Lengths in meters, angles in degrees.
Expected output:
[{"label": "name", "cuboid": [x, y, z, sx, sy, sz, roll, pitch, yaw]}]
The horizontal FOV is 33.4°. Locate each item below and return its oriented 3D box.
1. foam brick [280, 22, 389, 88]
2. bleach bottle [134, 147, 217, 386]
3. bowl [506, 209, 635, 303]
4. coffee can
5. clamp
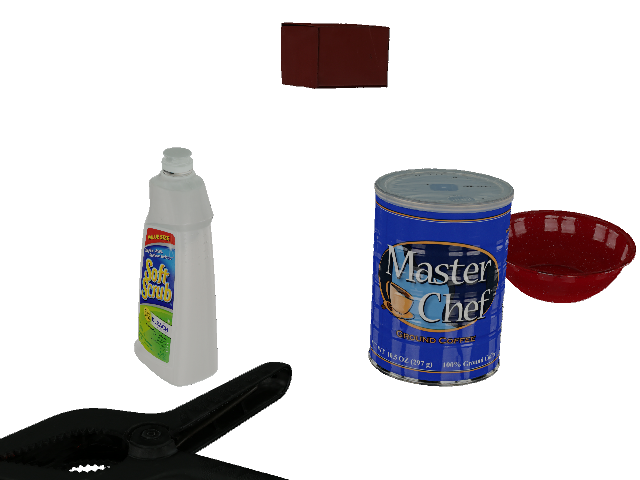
[{"label": "foam brick", "cuboid": [0.012, -0.154, 0.890, 0.078, 0.051, 0.053, -7, 16, -36]}, {"label": "bleach bottle", "cuboid": [-0.151, 0.022, 1.108, 0.067, 0.251, 0.103, -18, 33, -35]}, {"label": "bowl", "cuboid": [0.260, 0.023, 1.173, 0.162, 0.055, 0.162, 0, 27, 0]}, {"label": "coffee can", "cuboid": [0.090, 0.025, 0.809, 0.103, 0.140, 0.103, 1, 18, -1]}, {"label": "clamp", "cuboid": [-0.090, 0.116, 0.591, 0.209, 0.036, 0.164, -1, 22, -11]}]
